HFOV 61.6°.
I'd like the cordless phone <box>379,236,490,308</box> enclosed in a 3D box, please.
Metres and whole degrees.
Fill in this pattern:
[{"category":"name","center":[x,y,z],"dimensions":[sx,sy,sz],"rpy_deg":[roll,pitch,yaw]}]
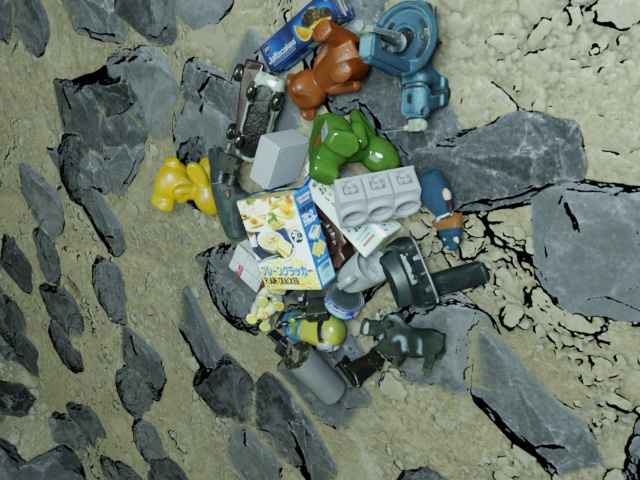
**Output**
[{"category":"cordless phone","center":[0.222,0.051,1.043],"dimensions":[0.184,0.089,0.146],"rpy_deg":[-19,95,29]}]

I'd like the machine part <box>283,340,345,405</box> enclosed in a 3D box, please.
[{"category":"machine part","center":[-0.012,0.314,1.268],"dimensions":[0.079,0.079,0.243],"rpy_deg":[-6,136,39]}]

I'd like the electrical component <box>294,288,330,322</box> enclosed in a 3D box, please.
[{"category":"electrical component","center":[-0.007,0.149,1.244],"dimensions":[0.102,0.078,0.045],"rpy_deg":[-4,119,19]}]

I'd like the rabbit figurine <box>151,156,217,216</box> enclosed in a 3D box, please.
[{"category":"rabbit figurine","center":[-0.320,-0.135,1.369],"dimensions":[0.173,0.122,0.162],"rpy_deg":[31,116,8]}]

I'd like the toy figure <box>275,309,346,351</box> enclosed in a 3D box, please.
[{"category":"toy figure","center":[-0.022,0.207,1.280],"dimensions":[0.180,0.082,0.089],"rpy_deg":[15,116,35]}]

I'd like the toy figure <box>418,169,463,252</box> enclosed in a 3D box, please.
[{"category":"toy figure","center":[0.229,-0.054,0.995],"dimensions":[0.058,0.064,0.154],"rpy_deg":[-24,99,4]}]

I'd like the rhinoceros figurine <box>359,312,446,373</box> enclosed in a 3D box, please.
[{"category":"rhinoceros figurine","center":[0.172,0.210,1.136],"dimensions":[0.191,0.073,0.112],"rpy_deg":[7,114,35]}]

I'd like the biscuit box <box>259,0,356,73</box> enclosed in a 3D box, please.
[{"category":"biscuit box","center":[-0.029,-0.403,1.049],"dimensions":[0.203,0.059,0.062],"rpy_deg":[-25,92,41]}]

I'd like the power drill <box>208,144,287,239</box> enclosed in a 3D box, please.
[{"category":"power drill","center":[-0.178,-0.109,1.273],"dimensions":[0.208,0.086,0.231],"rpy_deg":[7,112,31]}]

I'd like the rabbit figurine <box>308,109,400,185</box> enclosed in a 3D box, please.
[{"category":"rabbit figurine","center":[0.067,-0.170,1.025],"dimensions":[0.159,0.170,0.121],"rpy_deg":[-103,33,-49]}]

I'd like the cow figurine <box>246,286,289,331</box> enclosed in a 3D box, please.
[{"category":"cow figurine","center":[-0.118,0.136,1.327],"dimensions":[0.068,0.098,0.167],"rpy_deg":[26,121,-10]}]

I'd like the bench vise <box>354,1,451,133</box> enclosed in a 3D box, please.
[{"category":"bench vise","center":[0.128,-0.289,0.872],"dimensions":[0.129,0.240,0.223],"rpy_deg":[16,101,36]}]

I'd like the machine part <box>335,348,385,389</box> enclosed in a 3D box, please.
[{"category":"machine part","center":[0.093,0.299,1.257],"dimensions":[0.139,0.039,0.084],"rpy_deg":[-38,78,42]}]

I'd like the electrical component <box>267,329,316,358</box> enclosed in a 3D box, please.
[{"category":"electrical component","center":[-0.076,0.257,1.347],"dimensions":[0.119,0.075,0.047],"rpy_deg":[42,129,20]}]

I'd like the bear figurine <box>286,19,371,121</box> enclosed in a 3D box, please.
[{"category":"bear figurine","center":[-0.005,-0.314,1.026],"dimensions":[0.196,0.132,0.120],"rpy_deg":[-23,88,35]}]

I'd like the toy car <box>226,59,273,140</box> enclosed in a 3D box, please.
[{"category":"toy car","center":[-0.153,-0.297,1.193],"dimensions":[0.089,0.053,0.202],"rpy_deg":[19,119,13]}]

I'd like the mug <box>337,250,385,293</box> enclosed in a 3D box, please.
[{"category":"mug","center":[0.078,0.077,1.139],"dimensions":[0.081,0.109,0.107],"rpy_deg":[51,144,3]}]

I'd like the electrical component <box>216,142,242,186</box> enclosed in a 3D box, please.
[{"category":"electrical component","center":[-0.206,-0.174,1.227],"dimensions":[0.063,0.021,0.094],"rpy_deg":[25,105,32]}]

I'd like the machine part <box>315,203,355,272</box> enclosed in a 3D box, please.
[{"category":"machine part","center":[-0.002,-0.004,1.195],"dimensions":[0.180,0.056,0.179],"rpy_deg":[14,115,33]}]

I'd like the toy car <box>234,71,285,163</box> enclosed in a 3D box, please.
[{"category":"toy car","center":[-0.129,-0.256,1.144],"dimensions":[0.073,0.056,0.201],"rpy_deg":[22,123,2]}]
